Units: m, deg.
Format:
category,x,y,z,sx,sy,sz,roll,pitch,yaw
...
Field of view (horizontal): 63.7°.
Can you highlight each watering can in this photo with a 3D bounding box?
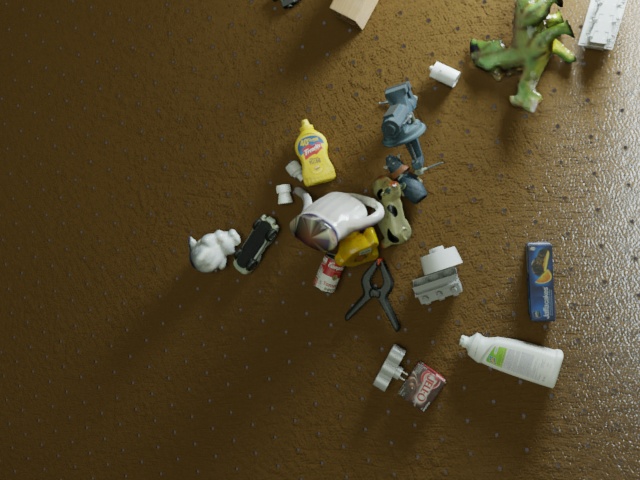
category,x,y,z,sx,sy,sz,roll,pitch,yaw
watering can,0.004,-0.071,1.401,0.349,0.228,0.102,13,128,39

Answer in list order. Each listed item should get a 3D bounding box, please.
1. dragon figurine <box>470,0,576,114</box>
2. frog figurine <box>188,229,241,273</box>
category,x,y,z,sx,sy,sz,roll,pitch,yaw
dragon figurine,0.498,-0.522,1.311,0.241,0.123,0.412,-20,86,26
frog figurine,-0.322,0.035,1.603,0.159,0.125,0.134,-9,124,10
